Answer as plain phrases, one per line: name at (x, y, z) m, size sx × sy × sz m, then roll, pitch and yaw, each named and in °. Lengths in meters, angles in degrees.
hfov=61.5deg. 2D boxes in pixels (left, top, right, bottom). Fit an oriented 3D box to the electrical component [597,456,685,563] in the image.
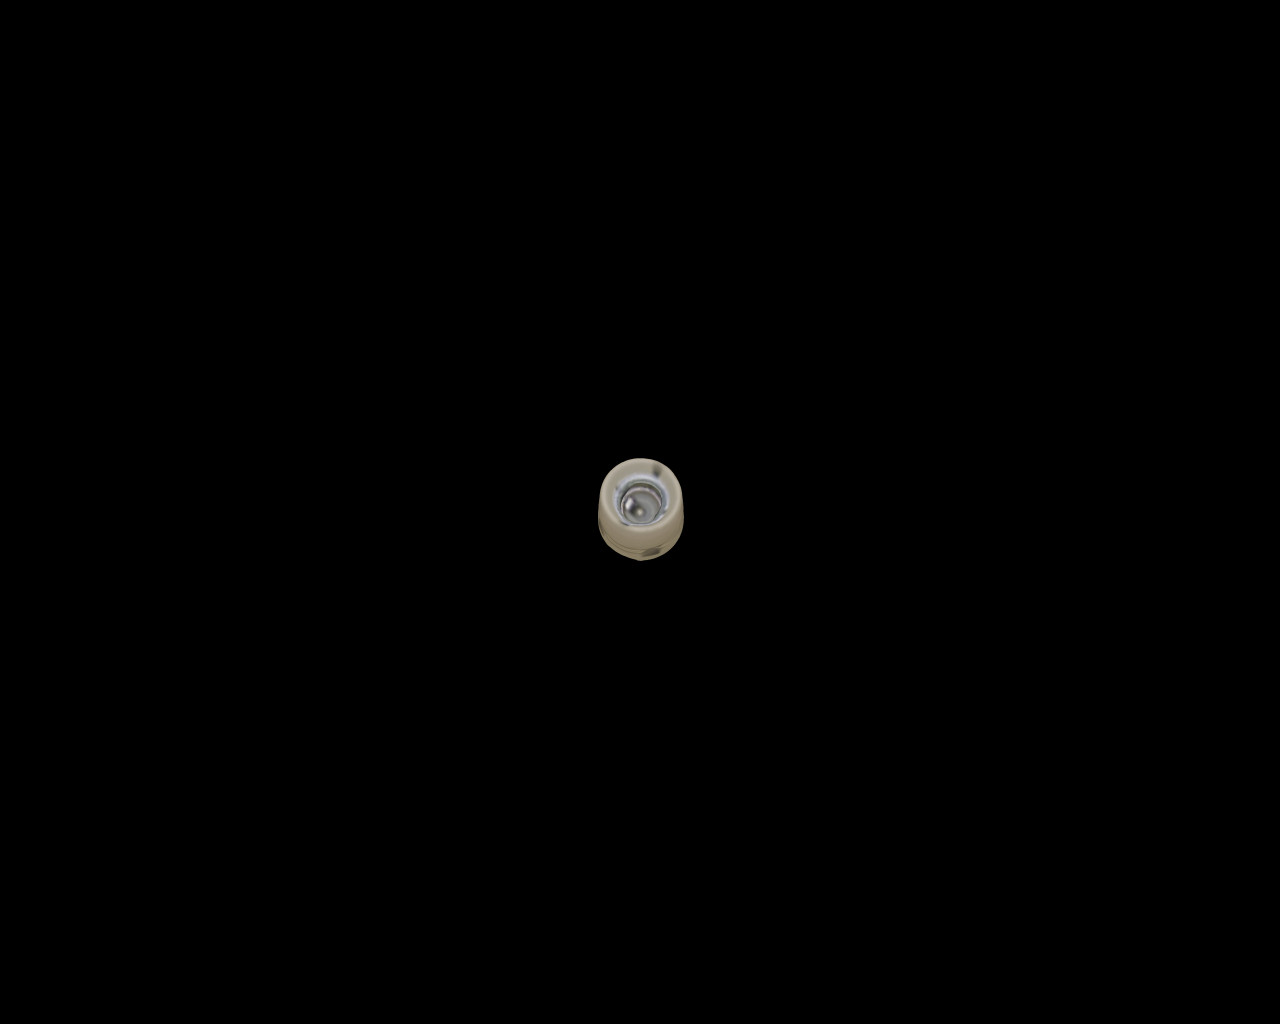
electrical component at (0.001, -0.003, 0.650) m, size 0.055 × 0.055 × 0.047 m, roll 0°, pitch -21°, yaw 0°
